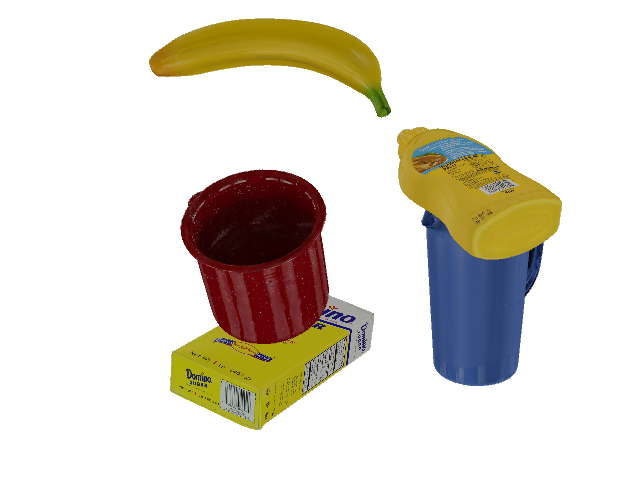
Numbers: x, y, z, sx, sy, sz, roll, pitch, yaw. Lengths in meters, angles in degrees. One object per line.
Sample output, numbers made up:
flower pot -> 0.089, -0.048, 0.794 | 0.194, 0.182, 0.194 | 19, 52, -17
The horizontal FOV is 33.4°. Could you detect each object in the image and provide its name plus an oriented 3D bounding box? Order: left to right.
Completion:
mug -> -0.047, 0.009, 0.708 | 0.117, 0.081, 0.093 | 31, 57, 33
banana -> -0.035, -0.148, 0.856 | 0.198, 0.069, 0.037 | 10, -36, 6
sugar box -> -0.037, 0.094, 0.919 | 0.093, 0.048, 0.175 | 20, 30, 28
mustard bottle -> 0.127, -0.055, 0.983 | 0.096, 0.058, 0.192 | -18, 38, -21
pitcher -> 0.204, 0.051, 1.335 | 0.149, 0.243, 0.145 | 2, 21, 10
